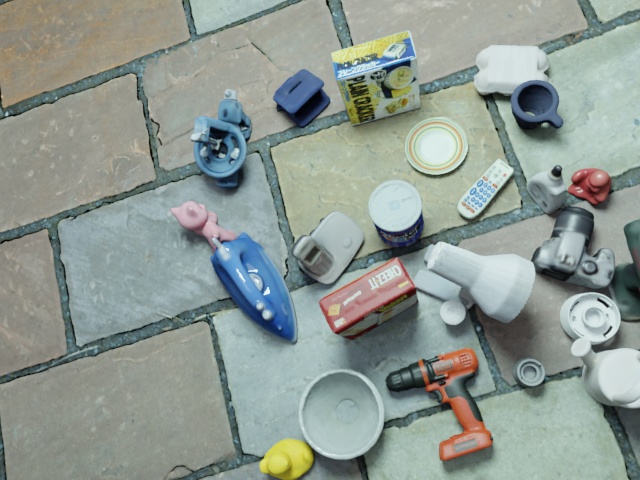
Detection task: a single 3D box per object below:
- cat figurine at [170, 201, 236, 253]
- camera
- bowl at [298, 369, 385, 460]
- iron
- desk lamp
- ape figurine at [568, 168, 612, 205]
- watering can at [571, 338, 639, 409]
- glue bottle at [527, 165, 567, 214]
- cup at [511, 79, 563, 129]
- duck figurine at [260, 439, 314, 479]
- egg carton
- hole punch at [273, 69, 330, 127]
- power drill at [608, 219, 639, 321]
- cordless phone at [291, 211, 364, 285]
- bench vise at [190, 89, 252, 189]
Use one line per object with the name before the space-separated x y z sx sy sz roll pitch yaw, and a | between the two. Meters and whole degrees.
cat figurine | -0.257 -0.036 1.242 0.127 0.118 0.067 41 87 17
camera | 0.491 0.010 1.089 0.143 0.101 0.137 18 81 15
bowl | 0.046 0.337 1.115 0.167 0.075 0.167 -3 76 11
iron | -0.136 0.099 1.173 0.118 0.141 0.258 -38 73 1
desk lamp | 0.277 0.070 1.059 0.202 0.214 0.118 21 82 15
ape figurine | 0.534 -0.111 1.114 0.076 0.092 0.078 -21 74 6
watering can | 0.516 0.235 0.982 0.172 0.194 0.101 12 79 14
glue bottle | 0.438 -0.106 1.090 0.037 0.173 0.078 -32 73 3
cup | 0.442 -0.257 1.166 0.092 0.095 0.117 -43 73 -1
duck figurine | -0.068 0.430 1.110 0.104 0.086 0.077 -14 74 8
egg carton | 0.403 -0.356 1.210 0.150 0.069 0.107 5 78 13
hole punch | -0.048 -0.326 1.282 0.109 0.091 0.101 -44 73 -1
power drill | 0.576 0.085 0.998 0.075 0.209 0.229 -12 75 9
cordless phone | 0.010 0.004 1.143 0.094 0.185 0.148 32 85 17
bench vise | -0.226 -0.234 1.229 0.121 0.220 0.207 -13 75 8
